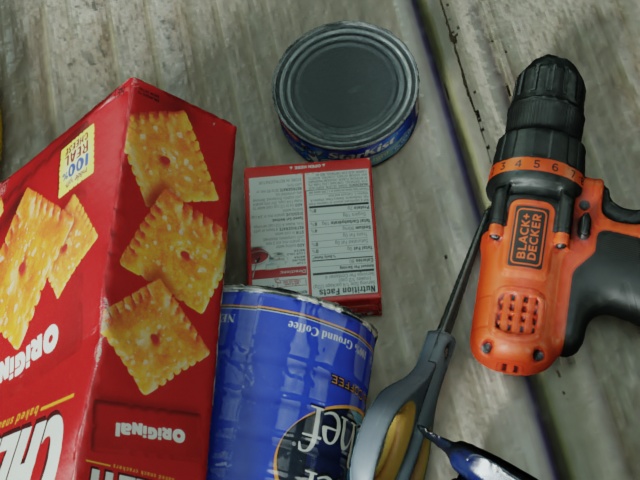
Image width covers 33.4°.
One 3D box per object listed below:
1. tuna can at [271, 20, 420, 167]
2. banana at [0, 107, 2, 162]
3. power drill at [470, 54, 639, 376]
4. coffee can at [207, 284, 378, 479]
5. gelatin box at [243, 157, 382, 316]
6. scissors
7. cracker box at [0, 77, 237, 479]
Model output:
[{"bbox_3d":[0.016,-0.084,0.629,0.086,0.034,0.086,-3,67,6],"label":"tuna can"},{"bbox_3d":[-0.232,-0.087,0.662,0.070,0.037,0.198,-33,65,11],"label":"banana"},{"bbox_3d":[0.180,-0.008,0.565,0.188,0.057,0.184,8,72,13],"label":"power drill"},{"bbox_3d":[-0.032,0.105,0.518,0.103,0.103,0.140,6,68,9],"label":"coffee can"},{"bbox_3d":[-0.004,0.001,0.598,0.073,0.030,0.089,-5,67,4],"label":"gelatin box"},{"bbox_3d":[0.053,0.057,0.538,0.016,0.096,0.201,10,72,23],"label":"scissors"},{"bbox_3d":[-0.120,0.053,0.512,0.164,0.072,0.213,-26,50,44],"label":"cracker box"}]
